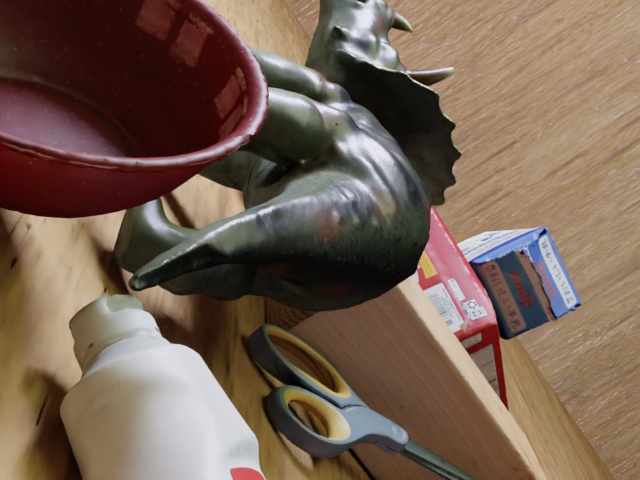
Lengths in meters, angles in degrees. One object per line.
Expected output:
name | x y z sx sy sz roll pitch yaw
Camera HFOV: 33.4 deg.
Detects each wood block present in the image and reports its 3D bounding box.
wood block | 0.059 0.103 0.717 0.206 0.091 0.090 53 10 -19

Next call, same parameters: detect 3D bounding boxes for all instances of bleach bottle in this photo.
bleach bottle | -0.026 0.119 0.318 0.251 0.068 0.102 60 5 30

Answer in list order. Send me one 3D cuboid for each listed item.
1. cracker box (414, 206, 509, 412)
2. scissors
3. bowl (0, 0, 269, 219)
cracker box | 0.101 0.074 0.936 0.213 0.072 0.164 70 -5 -54
scissors | 0.035 0.123 0.628 0.201 0.016 0.096 40 21 -13
bowl | -0.103 -0.058 0.404 0.162 0.055 0.162 18 35 -13
